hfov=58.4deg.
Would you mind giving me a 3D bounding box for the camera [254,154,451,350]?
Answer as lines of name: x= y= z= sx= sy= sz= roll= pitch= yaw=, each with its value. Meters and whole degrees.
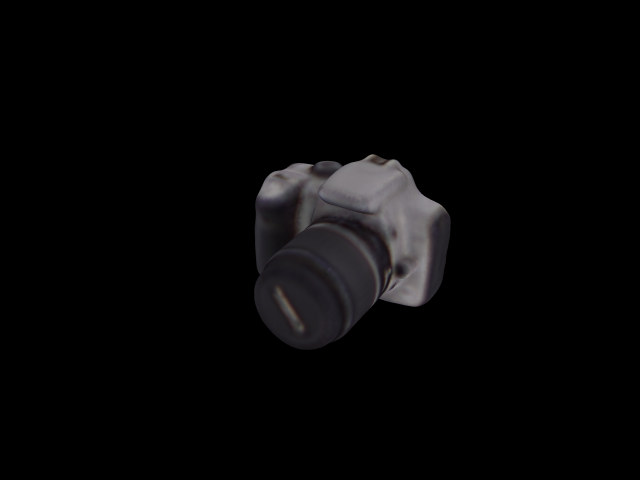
camera: x=0.004 y=0.001 z=0.400 sx=0.142 sy=0.101 sz=0.137 roll=18 pitch=36 yaw=27
